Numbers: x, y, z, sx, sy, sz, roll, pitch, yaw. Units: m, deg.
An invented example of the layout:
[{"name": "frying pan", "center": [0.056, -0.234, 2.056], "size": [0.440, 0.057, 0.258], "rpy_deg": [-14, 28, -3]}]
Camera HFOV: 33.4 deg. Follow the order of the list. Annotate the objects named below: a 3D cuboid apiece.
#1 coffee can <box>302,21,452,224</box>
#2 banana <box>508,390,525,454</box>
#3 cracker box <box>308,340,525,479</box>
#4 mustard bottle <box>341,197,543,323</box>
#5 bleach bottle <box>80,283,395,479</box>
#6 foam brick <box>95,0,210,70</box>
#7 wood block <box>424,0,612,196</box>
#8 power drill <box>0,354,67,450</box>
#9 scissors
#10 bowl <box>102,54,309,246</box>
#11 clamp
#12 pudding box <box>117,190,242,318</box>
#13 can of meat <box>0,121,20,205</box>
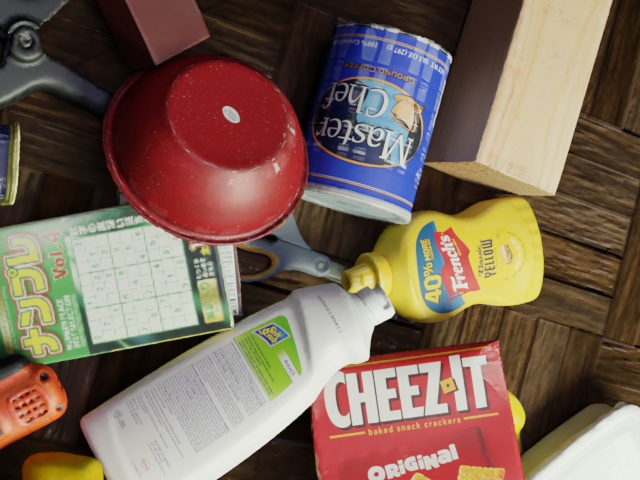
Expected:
[{"name": "coffee can", "center": [0.041, -0.094, 0.871], "size": [0.102, 0.103, 0.140], "rpy_deg": [17, 86, -24]}, {"name": "banana", "center": [0.113, 0.151, 0.954], "size": [0.197, 0.037, 0.069], "rpy_deg": [13, 87, -24]}, {"name": "cracker box", "center": [0.080, 0.198, 0.863], "size": [0.164, 0.072, 0.214], "rpy_deg": [-7, 77, -4]}, {"name": "mustard bottle", "center": [0.103, 0.021, 0.922], "size": [0.191, 0.058, 0.096], "rpy_deg": [-9, 95, -29]}, {"name": "bleach bottle", "center": [-0.051, 0.115, 0.823], "size": [0.250, 0.068, 0.102], "rpy_deg": [-30, 76, -7]}, {"name": "foam brick", "center": [-0.127, -0.172, 0.791], "size": [0.052, 0.051, 0.078], "rpy_deg": [-32, 107, -26]}, {"name": "wood block", "center": [0.176, -0.150, 0.936], "size": [0.090, 0.091, 0.206], "rpy_deg": [20, 84, -24]}, {"name": "power drill", "center": [-0.298, 0.087, 0.752], "size": [0.184, 0.057, 0.187], "rpy_deg": [-27, 104, -13]}, {"name": "scissors", "center": [-0.006, 0.001, 0.903], "size": [0.201, 0.016, 0.096], "rpy_deg": [5, 91, -25]}, {"name": "bowl", "center": [-0.075, -0.079, 0.785], "size": [0.162, 0.055, 0.162], "rpy_deg": [9, 64, -19]}, {"name": "clamp", "center": [-0.214, -0.137, 0.790], "size": [0.209, 0.036, 0.164], "rpy_deg": [-18, 100, -26]}, {"name": "pudding box", "center": [-0.110, 0.009, 0.834], "size": [0.090, 0.039, 0.113], "rpy_deg": [-5, 97, -9]}, {"name": "can of meat", "center": [-0.257, -0.056, 0.741], "size": [0.083, 0.102, 0.057], "rpy_deg": [4, 90, -22]}]
